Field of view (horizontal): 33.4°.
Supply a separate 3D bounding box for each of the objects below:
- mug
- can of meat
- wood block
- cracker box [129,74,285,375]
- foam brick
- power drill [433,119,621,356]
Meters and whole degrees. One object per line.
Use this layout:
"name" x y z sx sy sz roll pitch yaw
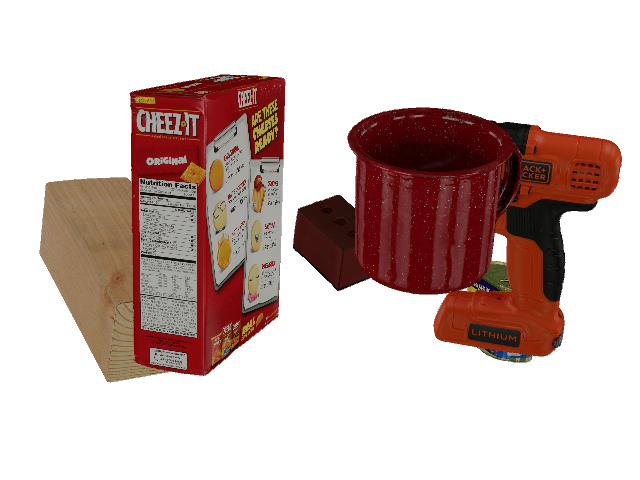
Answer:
"mug" 0.071 -0.026 0.625 0.117 0.081 0.093 -19 35 -31
"can of meat" 0.198 0.077 1.164 0.057 0.084 0.102 2 16 -21
"wood block" -0.195 0.031 1.029 0.090 0.091 0.206 -6 36 -31
"cracker box" -0.089 -0.020 0.858 0.072 0.214 0.164 6 14 18
"foam brick" 0.017 0.001 1.031 0.052 0.051 0.078 -21 45 -30
"power drill" 0.134 -0.005 0.851 0.184 0.188 0.057 9 29 15
